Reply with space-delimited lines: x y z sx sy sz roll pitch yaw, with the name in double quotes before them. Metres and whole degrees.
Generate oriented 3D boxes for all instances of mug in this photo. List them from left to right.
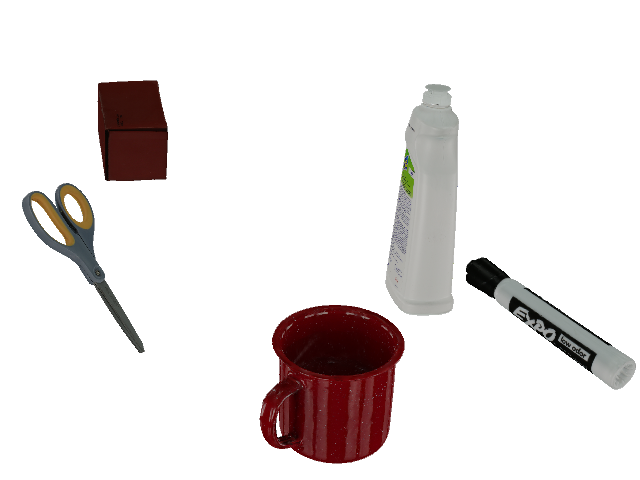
"mug" 0.003 0.109 0.759 0.093 0.081 0.117 25 36 35

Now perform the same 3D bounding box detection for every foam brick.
"foam brick" -0.159 -0.093 0.899 0.053 0.051 0.078 -3 39 -14

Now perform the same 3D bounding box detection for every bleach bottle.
"bleach bottle" 0.122 -0.048 1.204 0.068 0.251 0.102 -1 23 -13

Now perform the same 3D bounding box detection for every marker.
"marker" 0.126 0.043 0.604 0.020 0.020 0.121 0 28 -40

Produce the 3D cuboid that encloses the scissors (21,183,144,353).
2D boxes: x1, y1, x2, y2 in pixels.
"scissors" -0.237 0.020 1.134 0.016 0.201 0.096 -27 23 30
